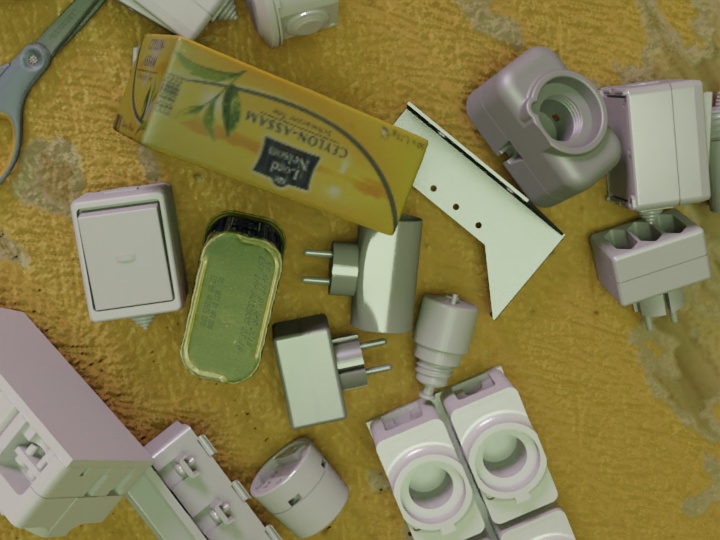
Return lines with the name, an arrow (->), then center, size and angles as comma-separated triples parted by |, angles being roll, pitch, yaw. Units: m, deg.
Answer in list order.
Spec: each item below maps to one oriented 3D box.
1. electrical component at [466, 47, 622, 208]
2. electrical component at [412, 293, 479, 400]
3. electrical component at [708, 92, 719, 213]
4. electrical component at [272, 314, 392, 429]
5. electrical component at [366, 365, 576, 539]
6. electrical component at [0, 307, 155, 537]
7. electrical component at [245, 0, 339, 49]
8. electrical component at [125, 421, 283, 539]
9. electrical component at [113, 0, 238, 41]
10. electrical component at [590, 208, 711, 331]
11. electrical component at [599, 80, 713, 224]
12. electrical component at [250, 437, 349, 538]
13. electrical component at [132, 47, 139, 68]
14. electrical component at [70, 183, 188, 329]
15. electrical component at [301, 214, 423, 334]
electrical component -> 0.123, -0.095, 0.708 | 0.054, 0.059, 0.095 | -39, 94, -23
electrical component -> 0.056, 0.052, 0.750 | 0.040, 0.040, 0.078 | 12, 99, -7
electrical component -> 0.258, -0.084, 0.743 | 0.043, 0.043, 0.081 | -13, 101, -3
electrical component -> -0.017, 0.066, 0.743 | 0.077, 0.047, 0.065 | -11, 101, -3
electrical component -> 0.090, 0.178, 0.766 | 0.105, 0.060, 0.186 | -23, 101, -1
electrical component -> -0.216, 0.091, 0.676 | 0.150, 0.089, 0.061 | 42, 97, 22
electrical component -> -0.048, -0.185, 0.680 | 0.051, 0.080, 0.080 | -17, 101, -7
electrical component -> -0.110, 0.169, 0.744 | 0.063, 0.079, 0.121 | -38, 102, -20
electrical component -> -0.122, -0.180, 0.675 | 0.096, 0.062, 0.061 | 36, 92, -18
electrical component -> 0.206, 0.007, 0.753 | 0.066, 0.047, 0.076 | -18, 113, -2
electrical component -> 0.203, -0.080, 0.729 | 0.061, 0.061, 0.096 | -8, 101, -3
electrical component -> -0.041, 0.154, 0.754 | 0.055, 0.055, 0.047 | -40, 105, 3
electrical component -> -0.132, -0.121, 0.704 | 0.040, 0.040, 0.046 | 1, 95, -5
electrical component -> -0.151, -0.005, 0.711 | 0.062, 0.061, 0.096 | -8, 101, -4
electrical component -> 0.000, 0.000, 0.734 | 0.079, 0.044, 0.077 | 4, 100, -6
